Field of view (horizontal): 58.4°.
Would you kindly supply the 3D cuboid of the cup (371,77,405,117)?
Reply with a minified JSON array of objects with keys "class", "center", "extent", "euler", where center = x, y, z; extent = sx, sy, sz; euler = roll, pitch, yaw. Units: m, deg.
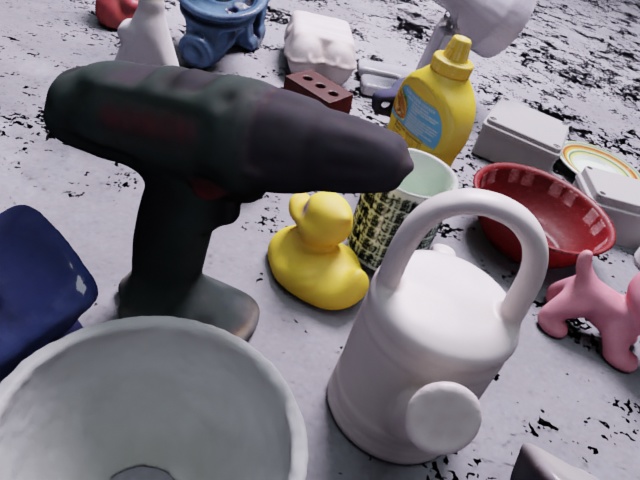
[{"class":"cup","center":[0.109,-0.139,0.700],"extent":[0.118,0.095,0.091],"euler":[-1,41,-22]}]

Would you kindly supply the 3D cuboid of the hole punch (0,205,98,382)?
[{"class":"hole punch","center":[-0.201,0.044,0.356],"extent":[0.108,0.091,0.101],"euler":[40,43,26]}]

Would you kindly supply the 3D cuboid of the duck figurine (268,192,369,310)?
[{"class":"duck figurine","center":[0.005,0.002,0.493],"extent":[0.078,0.086,0.104],"euler":[-22,52,-39]}]

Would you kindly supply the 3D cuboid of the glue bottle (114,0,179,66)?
[{"class":"glue bottle","center":[-0.177,-0.193,0.590],"extent":[0.078,0.173,0.037],"euler":[9,39,-11]}]

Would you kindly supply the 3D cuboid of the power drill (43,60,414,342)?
[{"class":"power drill","center":[-0.073,-0.018,0.387],"extent":[0.229,0.208,0.076],"euler":[22,38,6]}]

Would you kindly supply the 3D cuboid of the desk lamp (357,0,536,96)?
[{"class":"desk lamp","center":[0.180,-0.304,0.834],"extent":[0.203,0.213,0.118],"euler":[9,39,-11]}]

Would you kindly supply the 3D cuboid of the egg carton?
[{"class":"egg carton","center":[-0.002,-0.290,0.863],"extent":[0.107,0.069,0.150],"euler":[8,39,-12]}]

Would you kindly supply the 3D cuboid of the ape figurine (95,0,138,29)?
[{"class":"ape figurine","center":[-0.281,-0.351,0.810],"extent":[0.076,0.092,0.077],"euler":[-24,53,-40]}]

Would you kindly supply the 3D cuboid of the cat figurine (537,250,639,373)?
[{"class":"cat figurine","center":[0.282,0.052,0.515],"extent":[0.127,0.118,0.067],"euler":[26,39,11]}]

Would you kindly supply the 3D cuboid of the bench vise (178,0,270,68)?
[{"class":"bench vise","center":[-0.126,-0.367,0.786],"extent":[0.121,0.220,0.207],"euler":[12,38,-6]}]

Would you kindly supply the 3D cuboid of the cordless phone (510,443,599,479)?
[{"class":"cordless phone","center":[0.199,0.142,0.317],"extent":[0.147,0.185,0.094],"euler":[27,39,12]}]

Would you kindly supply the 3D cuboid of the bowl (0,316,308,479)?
[{"class":"bowl","center":[-0.094,0.125,0.312],"extent":[0.167,0.075,0.167],"euler":[11,38,-9]}]

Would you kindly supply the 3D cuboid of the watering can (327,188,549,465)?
[{"class":"watering can","center":[0.077,0.057,0.366],"extent":[0.101,0.194,0.172],"euler":[4,40,-17]}]
